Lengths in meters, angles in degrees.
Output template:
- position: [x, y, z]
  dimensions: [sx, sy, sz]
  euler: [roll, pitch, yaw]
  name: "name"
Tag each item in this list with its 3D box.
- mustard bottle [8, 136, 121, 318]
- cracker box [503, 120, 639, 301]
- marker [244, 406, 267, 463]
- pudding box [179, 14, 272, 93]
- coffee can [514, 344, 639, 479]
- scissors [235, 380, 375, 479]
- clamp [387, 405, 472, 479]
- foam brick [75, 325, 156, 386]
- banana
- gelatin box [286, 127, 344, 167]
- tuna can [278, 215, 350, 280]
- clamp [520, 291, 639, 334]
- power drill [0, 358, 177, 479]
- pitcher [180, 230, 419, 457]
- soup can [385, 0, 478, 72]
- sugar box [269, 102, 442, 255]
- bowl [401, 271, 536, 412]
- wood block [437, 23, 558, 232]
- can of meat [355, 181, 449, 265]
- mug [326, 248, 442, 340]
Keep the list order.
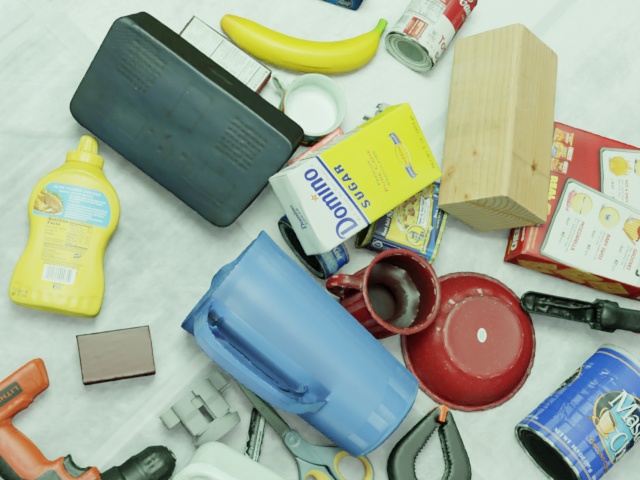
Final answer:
- position: [-0.264, -0.018, 1.133]
  dimensions: [0.096, 0.058, 0.191]
  euler: [11, 78, -8]
  name: "mustard bottle"
- position: [0.337, -0.026, 1.240]
  dimensions: [0.213, 0.072, 0.164]
  euler: [16, 78, -8]
  name: "cracker box"
- position: [-0.072, 0.227, 1.143]
  dimensions: [0.020, 0.020, 0.121]
  euler: [12, 78, -8]
  name: "marker"
- position: [-0.124, -0.184, 1.200]
  dimensions: [0.113, 0.039, 0.090]
  euler: [36, 76, -4]
  name: "pudding box"
- position: [0.299, 0.198, 1.174]
  dimensions: [0.140, 0.103, 0.103]
  euler: [-39, 89, -14]
  name: "coffee can"
- position: [-0.011, 0.212, 1.149]
  dimensions: [0.096, 0.016, 0.202]
  euler: [-26, 92, -19]
  name: "scissors"
- position: [0.103, 0.282, 1.156]
  dimensions: [0.164, 0.036, 0.210]
  euler: [8, 76, -8]
  name: "clamp"
- position: [-0.213, 0.121, 1.119]
  dimensions: [0.078, 0.053, 0.051]
  euler: [-7, 81, -12]
  name: "foam brick"
- position: [-0.016, -0.224, 1.231]
  dimensions: [0.197, 0.037, 0.069]
  euler: [0, 61, -12]
  name: "banana"
- position: [-0.007, -0.084, 1.176]
  dimensions: [0.073, 0.089, 0.030]
  euler: [-37, 89, -15]
  name: "gelatin box"
- position: [-0.008, 0.001, 1.163]
  dimensions: [0.033, 0.086, 0.086]
  euler: [-39, 88, -13]
  name: "tuna can"
- position: [0.309, 0.083, 1.202]
  dimensions: [0.171, 0.120, 0.039]
  euler: [16, 90, -49]
  name: "clamp"
- position: [-0.265, 0.216, 1.090]
  dimensions: [0.184, 0.057, 0.187]
  euler: [-35, 87, -14]
  name: "power drill"
- position: [-0.020, 0.119, 1.113]
  dimensions: [0.243, 0.145, 0.149]
  euler: [41, 73, -4]
  name: "pitcher"
- position: [0.129, -0.256, 1.245]
  dimensions: [0.068, 0.068, 0.102]
  euler: [35, 76, -3]
  name: "soup can"
- position: [0.040, -0.065, 1.118]
  dimensions: [0.176, 0.048, 0.093]
  euler: [-35, 104, -31]
  name: "sugar box"
- position: [0.174, 0.110, 1.192]
  dimensions: [0.162, 0.055, 0.162]
  euler: [2, 79, -10]
  name: "bowl"
- position: [0.202, -0.124, 1.196]
  dimensions: [0.090, 0.090, 0.206]
  euler: [26, 65, -44]
  name: "wood block"
- position: [0.096, -0.027, 1.202]
  dimensions: [0.084, 0.057, 0.102]
  euler: [19, 77, -8]
  name: "can of meat"
- position: [0.062, 0.060, 1.158]
  dimensions: [0.117, 0.082, 0.093]
  euler: [13, 71, -19]
  name: "mug"
